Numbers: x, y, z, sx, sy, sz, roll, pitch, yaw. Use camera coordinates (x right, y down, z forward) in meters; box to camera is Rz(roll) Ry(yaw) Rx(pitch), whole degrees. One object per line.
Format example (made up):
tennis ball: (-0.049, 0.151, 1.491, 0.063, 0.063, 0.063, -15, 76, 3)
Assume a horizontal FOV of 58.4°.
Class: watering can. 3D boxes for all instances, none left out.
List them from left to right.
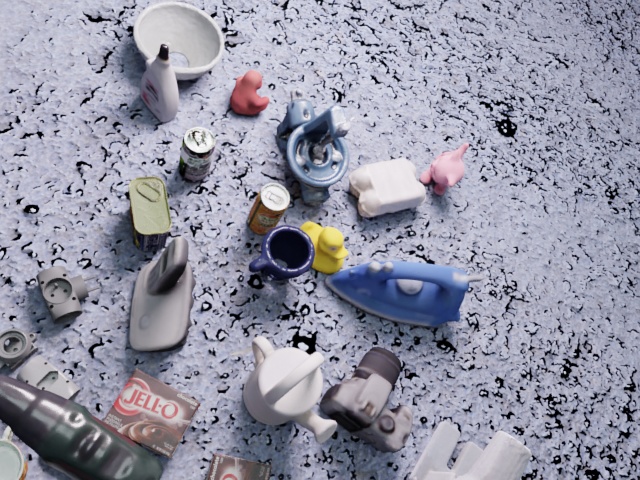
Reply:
watering can: (-0.041, 0.217, 0.849, 0.173, 0.194, 0.101, 35, 60, -2)

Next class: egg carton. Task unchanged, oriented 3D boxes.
egg carton: (0.132, -0.102, 1.124, 0.151, 0.069, 0.107, -14, 73, -25)

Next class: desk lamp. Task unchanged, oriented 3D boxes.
desk lamp: (0.220, 0.370, 0.863, 0.118, 0.213, 0.203, 38, 60, 0)

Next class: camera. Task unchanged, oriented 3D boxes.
camera: (0.096, 0.253, 0.936, 0.143, 0.100, 0.137, 36, 60, -2)

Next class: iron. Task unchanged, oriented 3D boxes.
iron: (0.150, 0.073, 1.011, 0.259, 0.141, 0.118, 10, 64, -16)

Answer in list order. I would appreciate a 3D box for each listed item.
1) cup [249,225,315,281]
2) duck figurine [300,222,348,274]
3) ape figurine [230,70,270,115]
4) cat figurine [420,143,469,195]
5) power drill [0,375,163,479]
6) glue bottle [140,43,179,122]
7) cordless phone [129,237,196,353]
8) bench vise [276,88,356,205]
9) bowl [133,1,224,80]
cup: (-0.074, 0.038, 0.973, 0.118, 0.095, 0.091, -25, 77, -27)
duck figurine: (0.009, 0.004, 1.023, 0.078, 0.086, 0.104, -38, 84, -29)
ape figurine: (-0.134, -0.288, 1.098, 0.076, 0.092, 0.078, -26, 78, -27)
cat figurine: (0.264, -0.150, 1.165, 0.067, 0.117, 0.128, 40, 60, 1)
power drill: (-0.310, 0.257, 0.726, 0.230, 0.208, 0.076, 32, 61, -4)
glue bottle: (-0.277, -0.282, 0.997, 0.078, 0.173, 0.037, 46, 61, 4)
cordless phone: (-0.228, 0.082, 0.846, 0.094, 0.185, 0.147, 4, 66, -18)
bench vise: (-0.017, -0.191, 1.023, 0.122, 0.219, 0.207, -29, 79, -28)
bowl: (-0.271, -0.366, 1.093, 0.168, 0.074, 0.167, 8, 65, -16)
